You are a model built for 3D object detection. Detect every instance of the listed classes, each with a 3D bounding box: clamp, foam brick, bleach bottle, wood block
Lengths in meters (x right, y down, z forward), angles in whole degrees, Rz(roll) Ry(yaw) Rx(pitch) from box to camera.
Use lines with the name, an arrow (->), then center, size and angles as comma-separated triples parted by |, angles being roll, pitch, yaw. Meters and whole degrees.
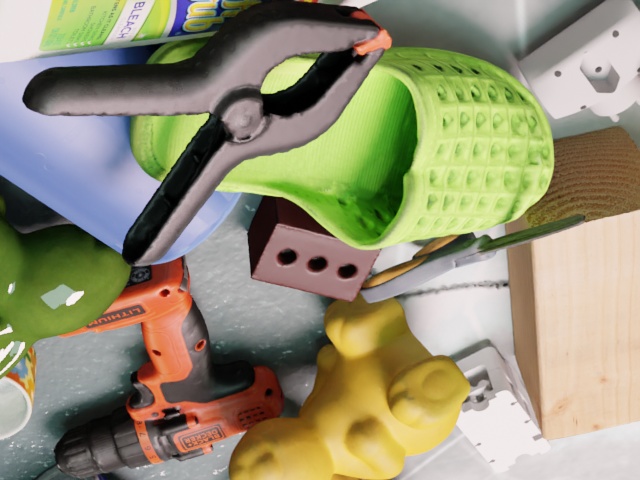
clamp -> -0.050, -0.069, 0.503 | 0.171, 0.039, 0.120 | -37, 141, -1
foam brick -> -0.005, 0.001, 0.725 | 0.078, 0.051, 0.053 | 13, 126, -19
bleach bottle -> -0.042, -0.140, 0.500 | 0.250, 0.068, 0.103 | -13, 157, -33
wood block -> 0.187, 0.036, 0.757 | 0.090, 0.091, 0.206 | -12, 129, 1

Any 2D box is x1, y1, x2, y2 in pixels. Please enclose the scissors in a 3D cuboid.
scissors -> 0.107, 0.000, 0.689 | 0.202, 0.096, 0.016 | -24, 97, 45

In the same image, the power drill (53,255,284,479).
power drill -> -0.135, 0.094, 0.779 | 0.184, 0.057, 0.187 | -19, 132, 2

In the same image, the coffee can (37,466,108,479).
coffee can -> -0.174, 0.259, 0.876 | 0.103, 0.103, 0.140 | -33, 126, 17

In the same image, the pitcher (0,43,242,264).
pitcher -> -0.141, -0.096, 0.579 | 0.149, 0.145, 0.242 | 7, 153, 47
